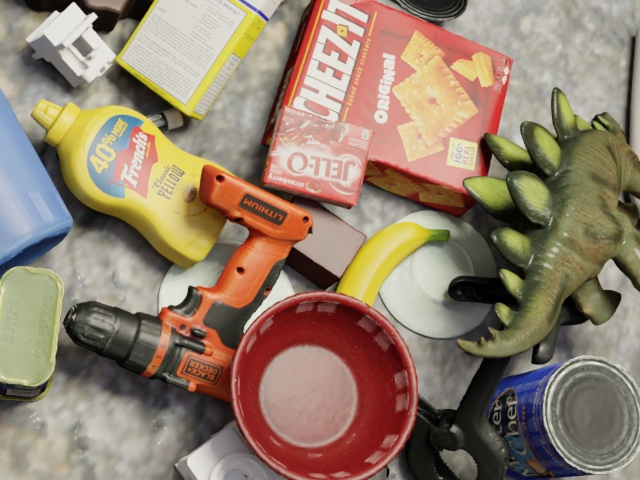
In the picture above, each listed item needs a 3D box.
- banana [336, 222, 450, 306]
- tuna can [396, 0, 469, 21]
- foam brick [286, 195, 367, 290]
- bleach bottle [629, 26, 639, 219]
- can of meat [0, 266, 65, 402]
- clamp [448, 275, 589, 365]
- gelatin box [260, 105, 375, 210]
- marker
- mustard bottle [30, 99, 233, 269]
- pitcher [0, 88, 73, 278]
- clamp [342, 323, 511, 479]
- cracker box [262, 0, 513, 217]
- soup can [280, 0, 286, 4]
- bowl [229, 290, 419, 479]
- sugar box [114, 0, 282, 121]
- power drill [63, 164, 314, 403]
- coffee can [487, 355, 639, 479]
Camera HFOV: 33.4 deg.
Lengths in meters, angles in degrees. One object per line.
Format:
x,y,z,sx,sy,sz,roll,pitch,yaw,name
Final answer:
0.048,0.054,0.997,0.070,0.037,0.197,29,76,12,banana
0.115,-0.264,1.088,0.086,0.086,0.033,27,67,-9,tuna can
-0.007,0.001,0.995,0.078,0.051,0.053,36,69,-5,foam brick
0.383,-0.113,1.146,0.102,0.068,0.251,12,74,-15,bleach bottle
-0.243,0.078,0.881,0.057,0.084,0.102,7,73,-16,can of meat
0.218,0.065,1.024,0.171,0.039,0.120,-11,48,-34,clamp
-0.002,-0.074,0.963,0.089,0.030,0.073,15,84,-10,gelatin box
-0.185,-0.096,0.982,0.121,0.020,0.020,-21,83,-22,marker
-0.168,-0.063,0.942,0.191,0.058,0.096,34,63,-15,mustard bottle
-0.320,-0.080,0.880,0.149,0.145,0.243,-32,90,17,pitcher
0.104,0.165,0.953,0.036,0.165,0.210,-54,138,-57,clamp
0.071,-0.138,1.047,0.213,0.072,0.164,20,70,-11,cracker box
-0.045,-0.264,1.030,0.102,0.068,0.068,-31,86,1,soup can
-0.002,0.126,0.890,0.162,0.055,0.162,5,73,-16,bowl
-0.101,-0.208,0.977,0.093,0.048,0.176,37,94,10,sugar box
-0.102,0.035,0.906,0.184,0.057,0.188,24,93,-25,power drill
0.214,0.165,0.971,0.102,0.140,0.103,4,74,-17,coffee can
